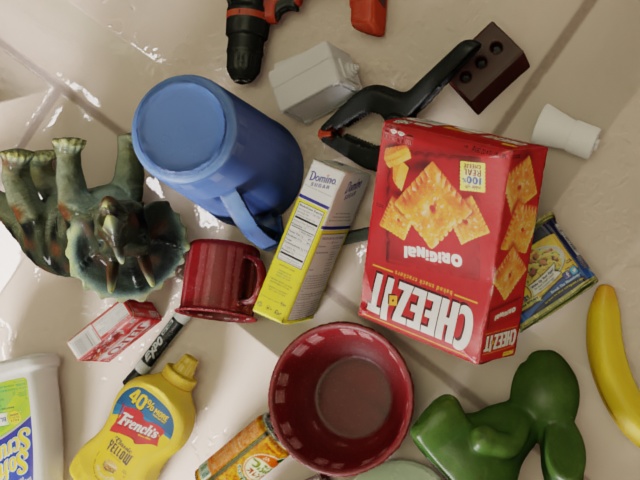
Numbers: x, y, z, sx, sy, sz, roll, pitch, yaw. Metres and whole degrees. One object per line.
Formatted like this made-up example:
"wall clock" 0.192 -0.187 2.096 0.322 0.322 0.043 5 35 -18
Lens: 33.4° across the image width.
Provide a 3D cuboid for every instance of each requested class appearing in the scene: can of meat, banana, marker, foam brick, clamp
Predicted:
"can of meat" 0.221 0.034 1.095 0.102 0.057 0.084 -36 75 12
"banana" 0.309 0.142 1.062 0.069 0.037 0.198 -28 75 -6
"marker" -0.190 0.128 1.242 0.020 0.020 0.121 40 96 19
"foam brick" 0.177 -0.184 1.143 0.078 0.051 0.053 -44 71 9
"clamp" 0.092 -0.132 1.146 0.210 0.036 0.164 7 104 33

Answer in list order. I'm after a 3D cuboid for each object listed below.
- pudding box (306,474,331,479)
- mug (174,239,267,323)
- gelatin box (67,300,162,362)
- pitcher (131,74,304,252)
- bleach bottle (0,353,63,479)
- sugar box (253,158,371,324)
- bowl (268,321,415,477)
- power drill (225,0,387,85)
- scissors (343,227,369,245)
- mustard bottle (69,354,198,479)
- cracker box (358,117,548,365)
"pudding box" -0.025 0.314 1.148 0.113 0.039 0.090 -29 74 13
"mug" -0.103 0.045 1.182 0.117 0.093 0.081 -5 74 46
"gelatin box" -0.235 0.105 1.232 0.089 0.073 0.030 -38 74 10
"pitcher" -0.102 -0.084 1.124 0.149 0.242 0.145 21 89 13
"bleach bottle" -0.341 0.265 1.253 0.103 0.068 0.251 -14 81 17
"sugar box" -0.008 0.001 1.144 0.048 0.093 0.176 23 98 18
"bowl" 0.028 0.169 1.142 0.162 0.055 0.162 -3 81 19
"power drill" -0.019 -0.269 1.219 0.188 0.057 0.184 3 84 19
"scissors" 0.074 -0.029 1.176 0.202 0.016 0.096 4 82 19
"mustard bottle" -0.197 0.212 1.212 0.096 0.058 0.191 35 94 21
"cracker box" 0.127 -0.004 1.065 0.164 0.071 0.214 20 109 42
